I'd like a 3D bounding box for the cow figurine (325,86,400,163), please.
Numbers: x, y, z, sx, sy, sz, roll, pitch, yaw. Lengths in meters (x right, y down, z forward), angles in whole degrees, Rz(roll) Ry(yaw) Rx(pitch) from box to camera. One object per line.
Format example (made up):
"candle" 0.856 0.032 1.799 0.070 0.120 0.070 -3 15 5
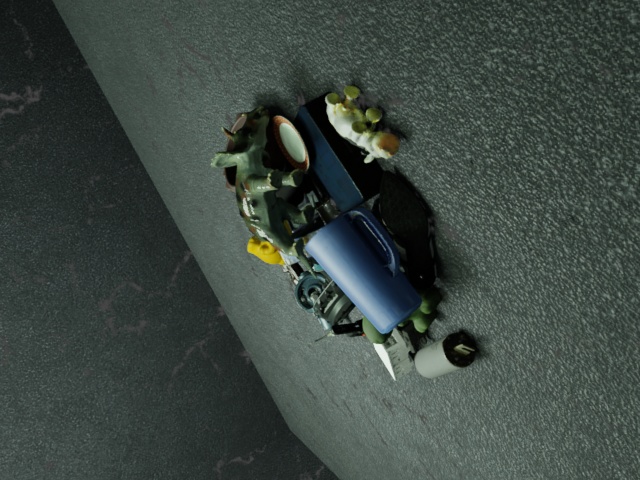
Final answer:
"cow figurine" 0.078 -0.199 0.998 0.167 0.068 0.098 52 163 20

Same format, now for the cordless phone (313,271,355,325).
"cordless phone" 0.018 0.124 1.438 0.184 0.088 0.146 42 111 13

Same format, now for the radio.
"radio" 0.035 -0.175 1.119 0.229 0.073 0.131 58 159 1

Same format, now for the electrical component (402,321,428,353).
"electrical component" 0.224 0.219 1.275 0.021 0.063 0.093 22 139 55

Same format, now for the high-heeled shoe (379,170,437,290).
"high-heeled shoe" 0.178 -0.018 1.081 0.145 0.086 0.248 -9 -97 -81

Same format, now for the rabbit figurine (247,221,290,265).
"rabbit figurine" -0.133 -0.001 1.658 0.162 0.122 0.173 45 137 20

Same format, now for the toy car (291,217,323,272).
"toy car" -0.006 -0.007 1.392 0.161 0.109 0.103 59 -167 -11

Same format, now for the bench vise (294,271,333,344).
"bench vise" -0.003 0.194 1.611 0.240 0.129 0.223 91 163 -84

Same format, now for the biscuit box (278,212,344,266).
"biscuit box" -0.003 -0.004 1.292 0.203 0.063 0.059 -23 102 25

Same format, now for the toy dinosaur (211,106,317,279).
"toy dinosaur" -0.124 -0.080 1.196 0.192 0.131 0.404 13 128 34

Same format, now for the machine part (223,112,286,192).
"machine part" -0.164 -0.212 1.329 0.201 0.087 0.201 18 100 57

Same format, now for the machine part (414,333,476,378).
"machine part" 0.277 0.262 1.208 0.079 0.079 0.243 52 159 11

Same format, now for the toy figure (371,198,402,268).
"toy figure" 0.144 -0.014 1.136 0.064 0.058 0.154 -13 111 35

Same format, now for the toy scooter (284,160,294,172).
"toy scooter" -0.098 -0.138 1.414 0.135 0.075 0.183 3 119 46

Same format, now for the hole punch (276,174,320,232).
"hole punch" -0.058 -0.094 1.310 0.092 0.142 0.116 30 -143 -38

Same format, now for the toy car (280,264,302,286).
"toy car" -0.095 0.099 1.790 0.202 0.053 0.089 54 161 2

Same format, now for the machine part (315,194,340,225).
"machine part" 0.036 -0.037 1.204 0.084 0.039 0.138 -20 115 30

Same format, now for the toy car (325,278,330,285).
"toy car" 0.011 0.059 1.513 0.202 0.056 0.073 54 165 9

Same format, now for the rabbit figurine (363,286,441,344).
"rabbit figurine" 0.156 0.147 1.175 0.159 0.170 0.121 46 155 23
